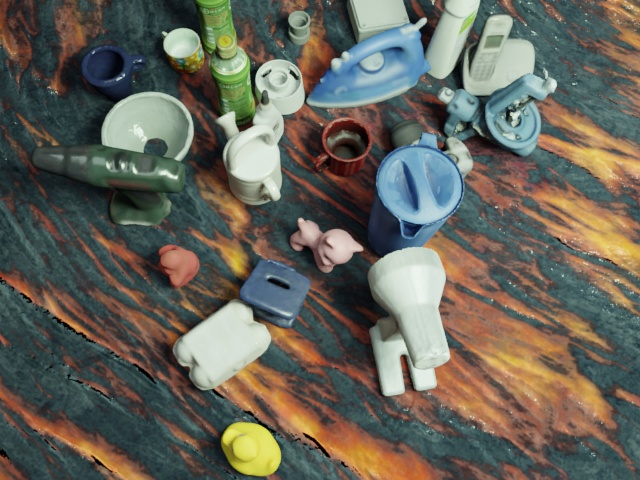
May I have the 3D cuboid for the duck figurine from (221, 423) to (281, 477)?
[{"bbox_3d":[-0.111,0.333,0.908,0.104,0.086,0.077,32,73,8],"label":"duck figurine"}]

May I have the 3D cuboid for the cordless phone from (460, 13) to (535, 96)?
[{"bbox_3d":[0.358,-0.366,1.111,0.147,0.185,0.094,-8,72,-5],"label":"cordless phone"}]

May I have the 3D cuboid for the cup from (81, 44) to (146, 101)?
[{"bbox_3d":[-0.386,-0.316,1.103,0.118,0.095,0.091,-18,73,-8],"label":"cup"}]

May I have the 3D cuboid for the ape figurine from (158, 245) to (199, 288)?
[{"bbox_3d":[-0.252,0.040,0.994,0.076,0.092,0.078,-4,72,-4],"label":"ape figurine"}]

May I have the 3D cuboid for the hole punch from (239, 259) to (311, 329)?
[{"bbox_3d":[-0.078,0.086,0.988,0.108,0.091,0.101,23,72,5],"label":"hole punch"}]

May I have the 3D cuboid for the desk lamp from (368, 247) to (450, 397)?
[{"bbox_3d":[0.146,0.136,0.919,0.118,0.213,0.203,-9,72,-6],"label":"desk lamp"}]

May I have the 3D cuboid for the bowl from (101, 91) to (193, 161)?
[{"bbox_3d":[-0.316,-0.189,1.075,0.167,0.075,0.167,1,72,-3],"label":"bowl"}]

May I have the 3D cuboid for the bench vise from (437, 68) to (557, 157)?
[{"bbox_3d":[0.323,-0.236,1.048,0.207,0.220,0.121,4,71,-1],"label":"bench vise"}]

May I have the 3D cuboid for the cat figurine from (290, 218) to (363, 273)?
[{"bbox_3d":[0.009,0.004,1.006,0.127,0.118,0.067,36,74,9],"label":"cat figurine"}]

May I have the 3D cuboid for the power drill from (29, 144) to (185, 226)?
[{"bbox_3d":[-0.338,-0.094,0.972,0.229,0.208,0.075,1,72,-2],"label":"power drill"}]

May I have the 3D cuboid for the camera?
[{"bbox_3d":[0.199,-0.167,1.081,0.143,0.101,0.137,-19,74,-9],"label":"camera"}]

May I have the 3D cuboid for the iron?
[{"bbox_3d":[0.093,-0.346,1.113,0.258,0.141,0.118,-25,74,-10],"label":"iron"}]

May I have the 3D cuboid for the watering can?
[{"bbox_3d":[-0.126,-0.147,1.008,0.172,0.194,0.101,33,73,8],"label":"watering can"}]

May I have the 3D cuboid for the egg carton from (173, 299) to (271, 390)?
[{"bbox_3d":[-0.164,0.177,0.965,0.150,0.069,0.107,-37,77,-13],"label":"egg carton"}]

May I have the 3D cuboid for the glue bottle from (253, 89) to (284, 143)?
[{"bbox_3d":[-0.098,-0.221,1.045,0.037,0.173,0.078,25,72,6],"label":"glue bottle"}]
